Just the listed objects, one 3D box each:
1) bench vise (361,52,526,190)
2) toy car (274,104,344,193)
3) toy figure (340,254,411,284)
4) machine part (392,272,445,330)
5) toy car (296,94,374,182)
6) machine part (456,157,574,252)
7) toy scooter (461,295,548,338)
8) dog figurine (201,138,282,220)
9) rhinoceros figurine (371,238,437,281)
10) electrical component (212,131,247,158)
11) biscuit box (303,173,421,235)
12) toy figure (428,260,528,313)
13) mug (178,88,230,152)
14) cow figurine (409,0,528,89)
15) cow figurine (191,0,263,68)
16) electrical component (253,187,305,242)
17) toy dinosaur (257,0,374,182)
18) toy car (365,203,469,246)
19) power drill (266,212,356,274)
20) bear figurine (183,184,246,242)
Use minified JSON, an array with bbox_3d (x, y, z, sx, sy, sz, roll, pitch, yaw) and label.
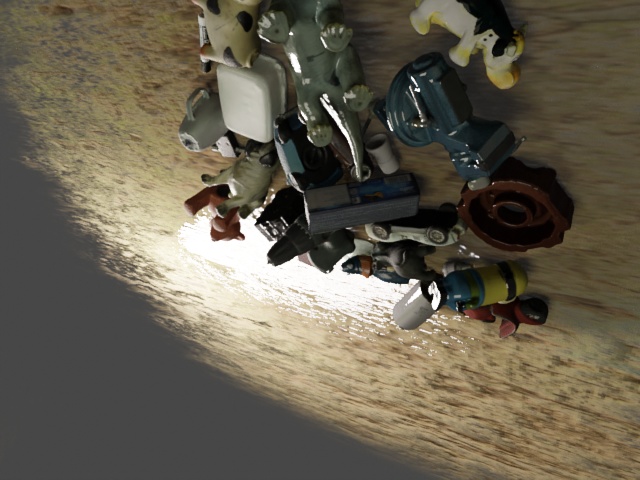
[{"bbox_3d":[0.160,-0.172,0.786,0.223,0.129,0.241,39,172,-34],"label":"bench vise"},{"bbox_3d":[-0.036,-0.163,0.977,0.103,0.109,0.161,16,139,59],"label":"toy car"},{"bbox_3d":[0.121,0.062,1.170,0.155,0.058,0.064,11,131,1],"label":"toy figure"},{"bbox_3d":[0.225,0.140,1.197,0.079,0.079,0.243,31,149,1],"label":"machine part"},{"bbox_3d":[0.022,-0.177,0.899,0.053,0.089,0.202,-32,123,25],"label":"toy car"},{"bbox_3d":[0.316,-0.053,0.873,0.179,0.056,0.179,22,149,14],"label":"machine part"},{"bbox_3d":[0.360,0.147,1.100,0.184,0.075,0.135,17,148,13],"label":"toy scooter"},{"bbox_3d":[-0.122,-0.137,1.108,0.190,0.172,0.121,-31,91,24],"label":"dog figurine"},{"bbox_3d":[0.159,0.034,1.059,0.190,0.112,0.073,-137,40,-75],"label":"rhinoceros figurine"},{"bbox_3d":[-0.195,-0.203,1.125,0.094,0.021,0.063,12,143,29],"label":"electrical component"},{"bbox_3d":[0.075,-0.066,0.955,0.203,0.059,0.062,-9,144,-4],"label":"biscuit box"},{"bbox_3d":[0.296,0.087,0.993,0.180,0.082,0.089,-7,169,-13],"label":"toy figure"},{"bbox_3d":[-0.226,-0.229,1.035,0.081,0.107,0.109,16,147,21],"label":"mug"},{"bbox_3d":[0.201,-0.266,0.664,0.167,0.068,0.098,35,143,-8],"label":"cow figurine"},{"bbox_3d":[-0.125,-0.347,0.807,0.127,0.085,0.194,28,147,16],"label":"cow figurine"},{"bbox_3d":[-0.076,-0.056,1.143,0.134,0.115,0.058,-11,127,46],"label":"electrical component"},{"bbox_3d":[-0.001,-0.270,0.740,0.131,0.192,0.404,-7,145,6],"label":"toy dinosaur"},{"bbox_3d":[0.179,-0.029,1.003,0.202,0.073,0.056,5,137,36],"label":"toy car"},{"bbox_3d":[-0.002,-0.003,1.080,0.086,0.232,0.207,43,170,26],"label":"power drill"},{"bbox_3d":[-0.245,-0.045,1.294,0.120,0.132,0.195,29,143,8],"label":"bear figurine"}]
